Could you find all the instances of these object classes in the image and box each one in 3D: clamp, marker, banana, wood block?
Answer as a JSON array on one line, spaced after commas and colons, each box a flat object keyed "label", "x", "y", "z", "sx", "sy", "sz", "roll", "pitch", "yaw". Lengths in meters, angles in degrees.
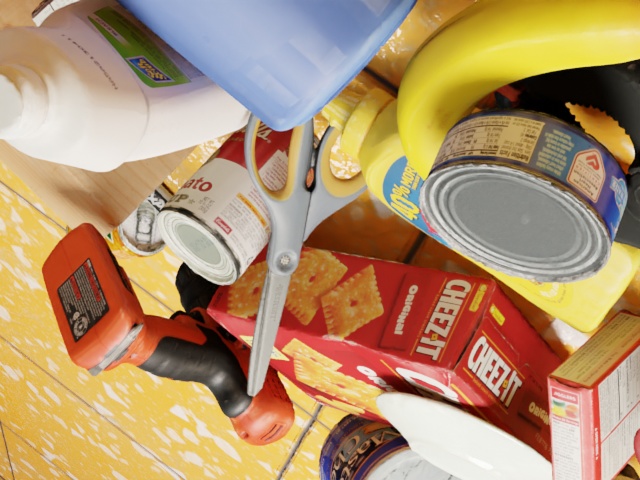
[{"label": "clamp", "x": 0.158, "y": -0.029, "z": 0.458, "sx": 0.210, "sy": 0.036, "sz": 0.165, "roll": 49, "pitch": 146, "yaw": 28}, {"label": "marker", "x": -0.133, "y": -0.037, "z": 0.872, "sx": 0.121, "sy": 0.020, "sz": 0.020, "roll": 46, "pitch": 151, "yaw": -11}, {"label": "banana", "x": 0.079, "y": -0.072, "z": 0.465, "sx": 0.069, "sy": 0.037, "sz": 0.198, "roll": 38, "pitch": 154, "yaw": -6}, {"label": "wood block", "x": -0.203, "y": -0.104, "z": 0.786, "sx": 0.206, "sy": 0.090, "sz": 0.091, "roll": 46, "pitch": 152, "yaw": -11}]

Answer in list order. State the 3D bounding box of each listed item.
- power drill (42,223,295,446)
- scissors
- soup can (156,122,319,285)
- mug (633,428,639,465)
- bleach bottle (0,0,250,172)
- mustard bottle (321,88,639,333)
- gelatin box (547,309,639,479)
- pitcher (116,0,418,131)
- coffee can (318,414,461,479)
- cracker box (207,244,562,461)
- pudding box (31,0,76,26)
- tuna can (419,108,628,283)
[{"label": "power drill", "x": -0.109, "y": 0.055, "z": 0.778, "sx": 0.187, "sy": 0.057, "sz": 0.184, "roll": 29, "pitch": -159, "yaw": -46}, {"label": "scissors", "x": -0.004, "y": 0.001, "z": 0.652, "sx": 0.016, "sy": 0.096, "sz": 0.202, "roll": -128, "pitch": 32, "yaw": -61}, {"label": "soup can", "x": -0.049, "y": -0.029, "z": 0.695, "sx": 0.068, "sy": 0.102, "sz": 0.068, "roll": 30, "pitch": 151, "yaw": 19}, {"label": "mug", "x": 0.222, "y": 0.100, "z": 0.573, "sx": 0.093, "sy": 0.081, "sz": 0.117, "roll": 42, "pitch": 152, "yaw": -3}, {"label": "bleach bottle", "x": -0.103, "y": -0.087, "z": 0.545, "sx": 0.102, "sy": 0.250, "sz": 0.068, "roll": 39, "pitch": 110, "yaw": 5}, {"label": "mustard bottle", "x": 0.083, "y": -0.029, "z": 0.582, "sx": 0.192, "sy": 0.058, "sz": 0.096, "roll": 33, "pitch": 156, "yaw": 13}, {"label": "gelatin box", "x": 0.163, "y": 0.091, "z": 0.606, "sx": 0.030, "sy": 0.089, "sz": 0.073, "roll": 14, "pitch": 122, "yaw": 39}, {"label": "pitcher", "x": -0.065, "y": -0.170, "z": 0.491, "sx": 0.242, "sy": 0.145, "sz": 0.149, "roll": 42, "pitch": -163, "yaw": -11}, {"label": "coffee can", "x": 0.061, "y": 0.193, "z": 0.828, "sx": 0.103, "sy": 0.103, "sz": 0.140, "roll": 46, "pitch": 175, "yaw": -10}, {"label": "cracker box", "x": 0.052, "y": 0.079, "z": 0.722, "sx": 0.214, "sy": 0.072, "sz": 0.164, "roll": 11, "pitch": 155, "yaw": 43}, {"label": "pudding box", "x": -0.132, "y": -0.131, "z": 0.718, "sx": 0.113, "sy": 0.039, "sz": 0.090, "roll": 48, "pitch": 150, "yaw": -18}, {"label": "tuna can", "x": 0.089, "y": -0.019, "z": 0.466, "sx": 0.086, "sy": 0.033, "sz": 0.086, "roll": 21, "pitch": 154, "yaw": 11}]
